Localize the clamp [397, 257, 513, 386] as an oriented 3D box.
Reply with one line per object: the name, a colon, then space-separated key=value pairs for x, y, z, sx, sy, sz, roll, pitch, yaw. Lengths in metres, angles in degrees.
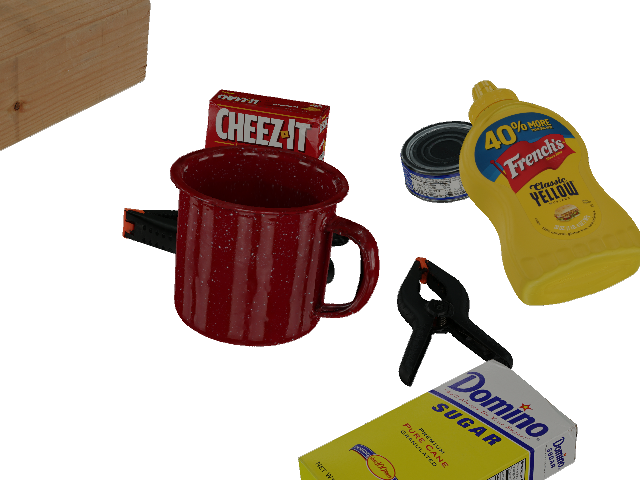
clamp: x=0.139 y=0.087 z=1.154 sx=0.120 sy=0.171 sz=0.039 roll=4 pitch=-44 yaw=-6

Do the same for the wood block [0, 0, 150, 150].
wood block: x=-0.250 y=-0.156 z=0.912 sx=0.090 sy=0.091 sz=0.205 roll=31 pitch=42 yaw=22

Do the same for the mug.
mug: x=-0.024 y=0.006 z=0.564 sx=0.117 sy=0.081 sz=0.093 roll=15 pitch=25 yaw=17

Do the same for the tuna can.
tuna can: x=0.118 y=-0.074 z=0.985 sx=0.086 sy=0.034 sz=0.086 roll=-10 pitch=38 yaw=8

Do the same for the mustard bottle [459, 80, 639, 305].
mustard bottle: x=0.158 y=-0.047 z=0.800 sx=0.096 sy=0.192 sz=0.058 roll=-17 pitch=-33 yaw=-7

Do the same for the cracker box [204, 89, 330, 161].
cracker box: x=-0.082 y=-0.095 z=1.528 sx=0.164 sy=0.214 sz=0.072 roll=9 pitch=22 yaw=7

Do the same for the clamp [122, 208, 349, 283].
clamp: x=-0.075 y=0.000 z=0.950 sx=0.210 sy=0.036 sz=0.164 roll=6 pitch=12 yaw=-1

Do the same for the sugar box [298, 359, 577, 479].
sugar box: x=0.083 y=0.153 z=0.748 sx=0.176 sy=0.048 sz=0.093 roll=-25 pitch=40 yaw=-22
